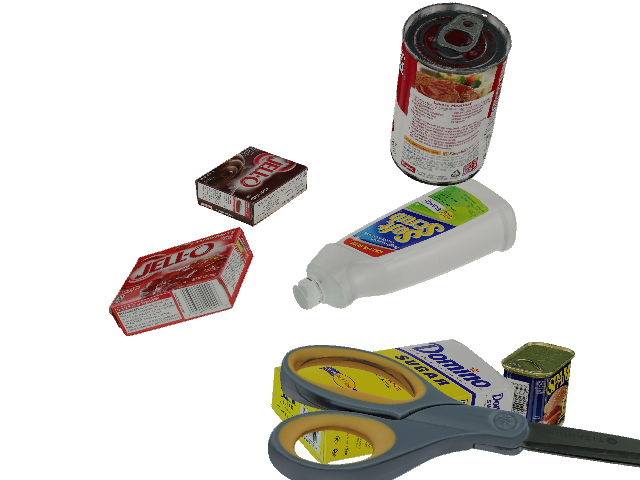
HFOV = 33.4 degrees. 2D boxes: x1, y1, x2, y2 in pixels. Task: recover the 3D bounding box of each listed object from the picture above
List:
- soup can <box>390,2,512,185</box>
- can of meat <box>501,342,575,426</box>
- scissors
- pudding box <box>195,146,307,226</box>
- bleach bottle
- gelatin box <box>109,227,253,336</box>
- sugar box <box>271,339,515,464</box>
[{"bbox_3d":[0.083,-0.094,0.698,0.068,0.068,0.102,0,-41,-3],"label":"soup can"},{"bbox_3d":[0.235,0.167,1.167,0.058,0.084,0.101,11,16,30],"label":"can of meat"},{"bbox_3d":[0.065,0.091,0.457,0.202,0.016,0.096,16,34,23],"label":"scissors"},{"bbox_3d":[-0.083,-0.067,1.298,0.090,0.039,0.113,21,40,29],"label":"pudding box"},{"bbox_3d":[0.087,0.014,1.164,0.250,0.068,0.103,-26,42,-23],"label":"bleach bottle"},{"bbox_3d":[-0.099,0.029,0.767,0.089,0.030,0.073,-16,25,18],"label":"gelatin box"},{"bbox_3d":[0.059,0.126,0.864,0.176,0.048,0.093,-9,25,-26],"label":"sugar box"}]
